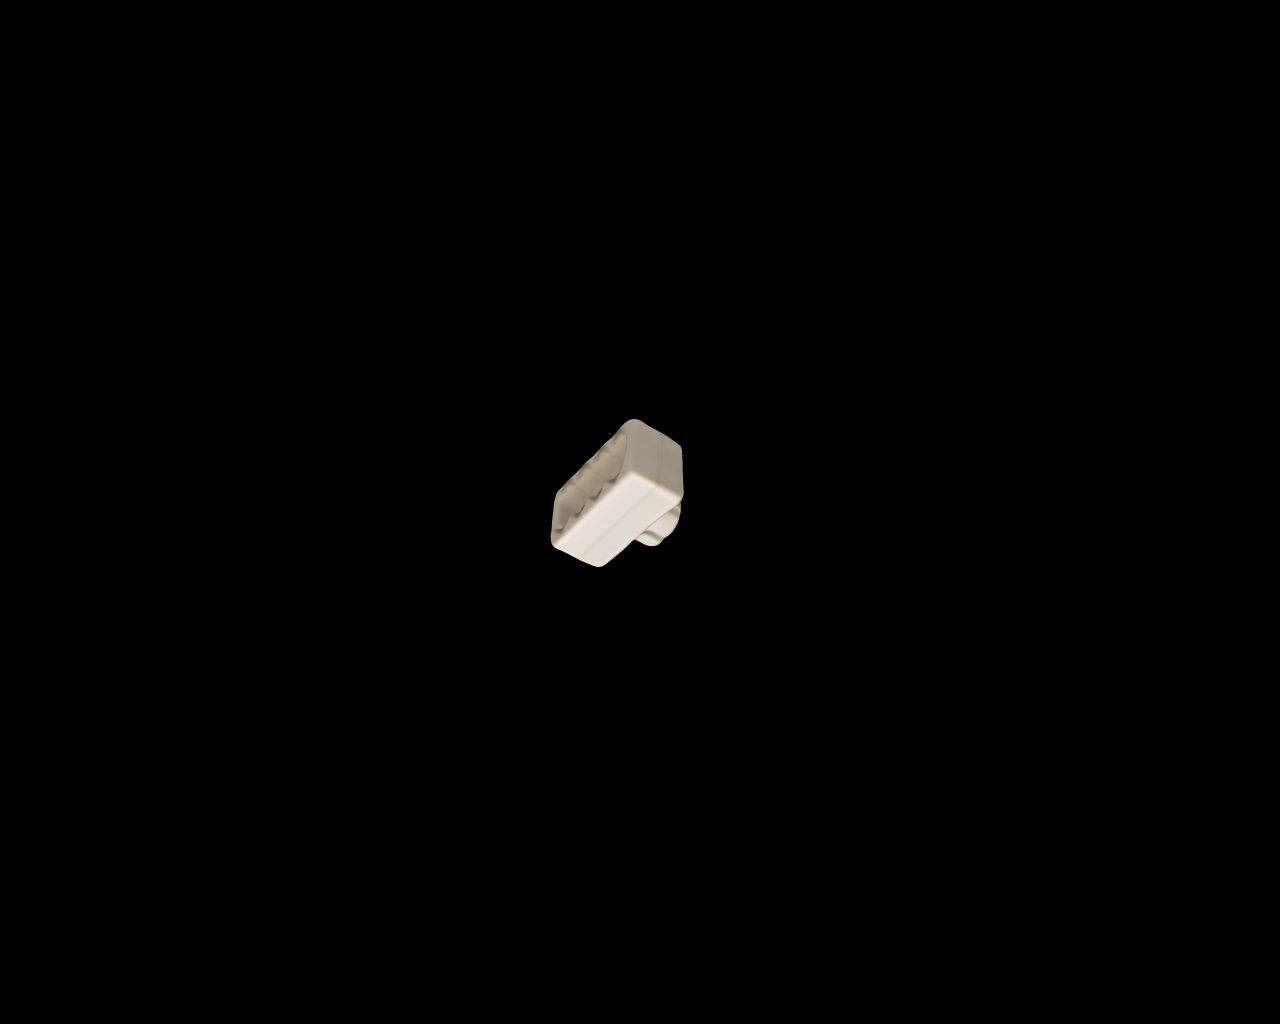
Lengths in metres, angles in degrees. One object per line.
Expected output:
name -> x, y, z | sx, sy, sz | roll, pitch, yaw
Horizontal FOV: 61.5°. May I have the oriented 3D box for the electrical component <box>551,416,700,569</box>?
electrical component -> 0.001, -0.003, 0.650 | 0.076, 0.047, 0.083 | 27, -49, -26
